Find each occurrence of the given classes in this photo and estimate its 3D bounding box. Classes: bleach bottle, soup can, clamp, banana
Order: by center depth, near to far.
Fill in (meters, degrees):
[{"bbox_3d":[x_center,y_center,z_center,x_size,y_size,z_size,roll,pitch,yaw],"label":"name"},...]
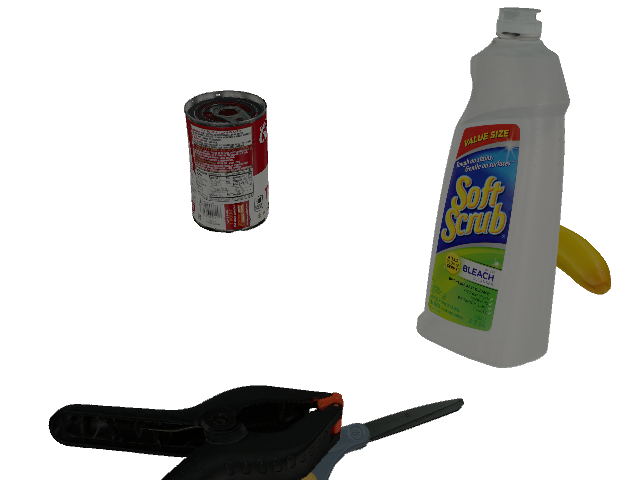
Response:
[{"bbox_3d":[-0.059,0.123,0.602,0.171,0.039,0.120,-7,34,-19],"label":"clamp"},{"bbox_3d":[0.127,-0.041,0.773,0.067,0.251,0.103,-11,21,-37],"label":"bleach bottle"},{"bbox_3d":[-0.077,-0.066,0.894,0.068,0.102,0.068,0,30,0],"label":"soup can"},{"bbox_3d":[0.208,0.007,1.026,0.069,0.037,0.198,-39,37,-27],"label":"banana"}]

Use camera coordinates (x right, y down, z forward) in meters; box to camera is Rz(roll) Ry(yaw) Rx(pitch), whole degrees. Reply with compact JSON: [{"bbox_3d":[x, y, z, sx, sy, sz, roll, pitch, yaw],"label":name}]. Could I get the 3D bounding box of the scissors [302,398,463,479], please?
[{"bbox_3d":[0.023,0.167,0.812,0.201,0.096,0.016,-1,-38,-10],"label":"scissors"}]
